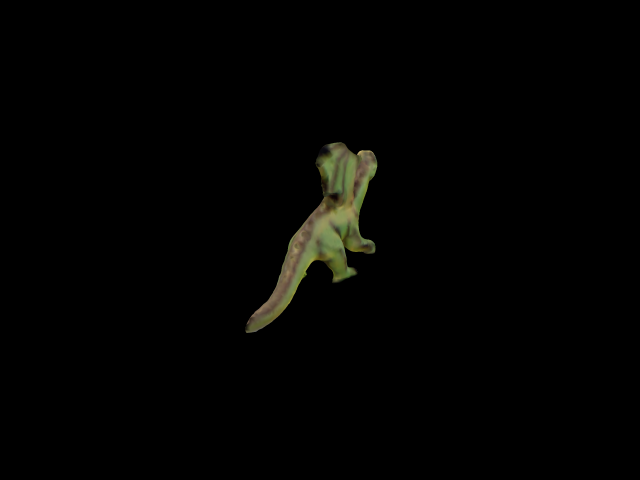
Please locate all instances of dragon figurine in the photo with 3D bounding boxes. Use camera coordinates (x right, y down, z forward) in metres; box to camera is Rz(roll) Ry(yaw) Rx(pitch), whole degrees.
[{"bbox_3d":[0.003,-0.043,0.850,0.122,0.238,0.417,12,29,24],"label":"dragon figurine"}]
